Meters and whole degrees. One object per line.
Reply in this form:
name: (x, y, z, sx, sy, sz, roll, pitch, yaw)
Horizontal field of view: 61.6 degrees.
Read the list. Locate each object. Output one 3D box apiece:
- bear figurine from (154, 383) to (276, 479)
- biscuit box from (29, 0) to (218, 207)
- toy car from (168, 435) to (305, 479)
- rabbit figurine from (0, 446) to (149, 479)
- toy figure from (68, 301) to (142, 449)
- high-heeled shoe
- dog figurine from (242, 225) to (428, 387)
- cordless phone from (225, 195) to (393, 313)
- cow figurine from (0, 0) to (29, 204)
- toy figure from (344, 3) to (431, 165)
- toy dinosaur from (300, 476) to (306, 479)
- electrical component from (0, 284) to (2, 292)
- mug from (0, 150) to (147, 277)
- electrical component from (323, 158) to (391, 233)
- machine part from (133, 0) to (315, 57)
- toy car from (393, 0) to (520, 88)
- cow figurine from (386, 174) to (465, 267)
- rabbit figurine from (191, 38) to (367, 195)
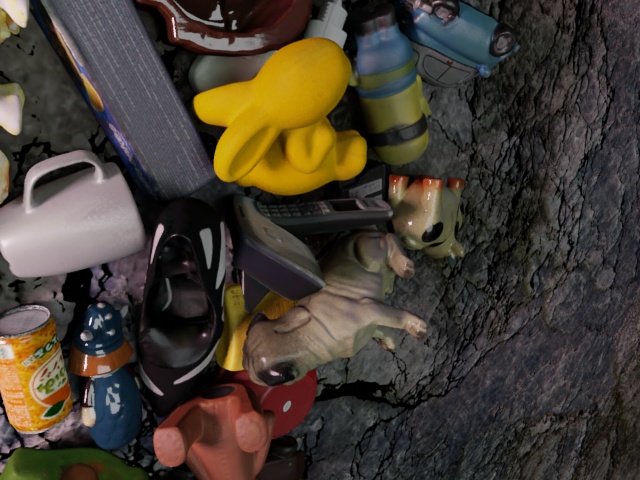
bear figurine: (-0.103, 0.266, 0.593, 0.120, 0.132, 0.195, -6, 94, -4)
biscuit box: (-0.162, -0.123, 0.458, 0.063, 0.059, 0.202, -39, 129, -23)
toy car: (-0.110, 0.310, 0.699, 0.202, 0.053, 0.089, -2, 99, -36)
rabbit figurine: (-0.256, 0.293, 0.551, 0.159, 0.121, 0.170, 1, 127, -47)
toy figure: (-0.213, 0.131, 0.528, 0.058, 0.064, 0.154, -4, 108, -1)
high-heeled shoe: (-0.134, 0.080, 0.504, 0.086, 0.145, 0.248, 9, 100, -9)
dog figurine: (0.000, 0.063, 0.596, 0.190, 0.172, 0.121, -5, 150, -23)
cordless phone: (-0.001, -0.002, 0.558, 0.184, 0.147, 0.088, -9, 114, -11)
cow figurine: (-0.261, -0.106, 0.377, 0.098, 0.068, 0.167, 2, 104, -35)
toy figure: (0.076, -0.171, 0.619, 0.089, 0.082, 0.179, -67, 148, -43)
toy dinosaur: (-0.058, 0.437, 0.698, 0.471, 0.199, 0.104, -22, 123, -32)
electrical component: (-0.298, 0.035, 0.440, 0.094, 0.021, 0.063, -45, 131, -17)
mug: (-0.210, -0.018, 0.444, 0.107, 0.081, 0.109, -25, 149, -23)
electrical component: (0.057, -0.063, 0.679, 0.119, 0.048, 0.074, -18, 121, -31)
machine part: (-0.084, -0.240, 0.453, 0.179, 0.056, 0.179, -7, 105, -29)
toy car: (0.152, -0.237, 0.648, 0.161, 0.109, 0.102, 6, 124, -33)
cow figurine: (0.150, -0.024, 0.729, 0.195, 0.086, 0.127, -7, 108, -62)
rabbit figurine: (-0.033, -0.120, 0.498, 0.162, 0.173, 0.122, -16, 76, -20)
